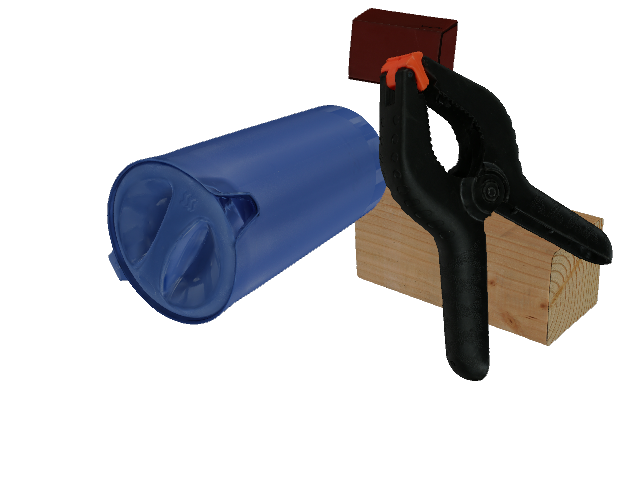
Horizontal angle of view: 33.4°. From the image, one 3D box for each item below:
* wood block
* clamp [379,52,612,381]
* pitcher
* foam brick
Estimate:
[{"bbox_3d":[0.139,0.007,0.969,0.206,0.090,0.090,19,34,37],"label":"wood block"},{"bbox_3d":[0.076,-0.014,0.558,0.120,0.171,0.039,-48,18,-25],"label":"clamp"},{"bbox_3d":[-0.057,-0.032,0.898,0.149,0.145,0.242,28,34,26],"label":"pitcher"},{"bbox_3d":[0.067,-0.156,0.876,0.078,0.051,0.053,13,26,18],"label":"foam brick"}]
